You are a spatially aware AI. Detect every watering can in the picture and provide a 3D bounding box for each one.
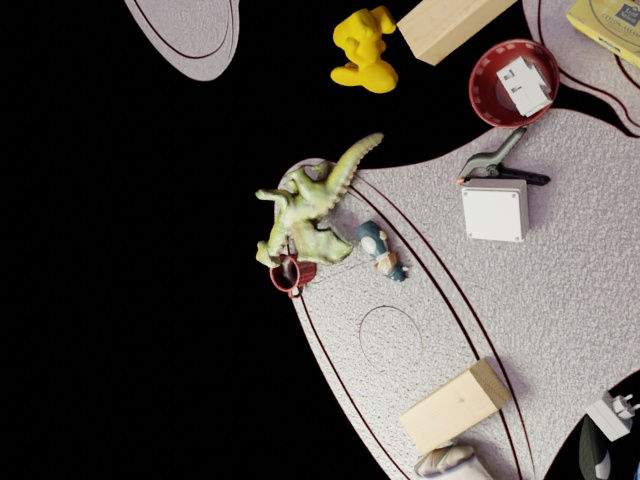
[{"bbox_3d":[0.320,0.516,1.025,0.342,0.105,0.226,-38,73,43],"label":"watering can"}]

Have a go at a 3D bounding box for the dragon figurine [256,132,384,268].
[{"bbox_3d":[0.004,-0.060,1.191,0.407,0.122,0.244,-26,81,20],"label":"dragon figurine"}]
